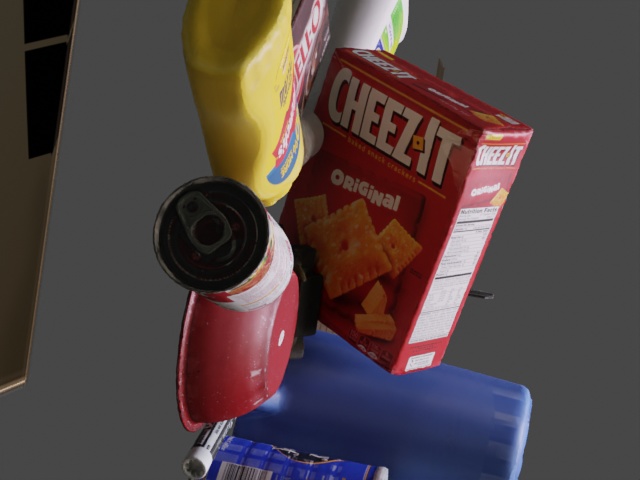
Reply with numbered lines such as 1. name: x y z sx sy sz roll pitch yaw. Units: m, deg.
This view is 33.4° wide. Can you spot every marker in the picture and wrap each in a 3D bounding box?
1. marker: -0.078 0.142 0.812 0.121 0.020 0.020 -59 157 -67

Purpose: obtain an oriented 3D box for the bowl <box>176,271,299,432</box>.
1. bowl: -0.053 0.064 0.771 0.162 0.055 0.162 11 90 -80

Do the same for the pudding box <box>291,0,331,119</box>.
1. pudding box: -0.025 -0.140 0.770 0.090 0.039 0.113 85 18 -58

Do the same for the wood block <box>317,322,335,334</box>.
1. wood block: 0.022 0.060 1.114 0.206 0.091 0.090 -58 156 -68

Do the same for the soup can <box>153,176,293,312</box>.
1. soup can: -0.055 0.005 0.649 0.102 0.068 0.068 56 45 -78

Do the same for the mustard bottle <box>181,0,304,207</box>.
1. mustard bottle: -0.042 -0.080 0.669 0.191 0.058 0.096 86 14 -58

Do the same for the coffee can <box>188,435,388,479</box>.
1. coffee can: -0.026 0.212 0.820 0.102 0.140 0.103 10 90 -81

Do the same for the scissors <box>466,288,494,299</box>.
1. scissors: 0.054 0.039 1.012 0.096 0.202 0.016 -20 119 -52

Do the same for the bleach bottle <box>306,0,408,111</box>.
1. bleach bottle: 0.024 -0.145 1.001 0.102 0.068 0.250 86 18 -54

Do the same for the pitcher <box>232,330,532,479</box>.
1. pitcher: 0.055 0.155 0.930 0.149 0.243 0.145 -66 164 -50

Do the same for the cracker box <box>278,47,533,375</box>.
1. cracker box: 0.052 -0.024 0.853 0.071 0.164 0.214 -7 123 -46
